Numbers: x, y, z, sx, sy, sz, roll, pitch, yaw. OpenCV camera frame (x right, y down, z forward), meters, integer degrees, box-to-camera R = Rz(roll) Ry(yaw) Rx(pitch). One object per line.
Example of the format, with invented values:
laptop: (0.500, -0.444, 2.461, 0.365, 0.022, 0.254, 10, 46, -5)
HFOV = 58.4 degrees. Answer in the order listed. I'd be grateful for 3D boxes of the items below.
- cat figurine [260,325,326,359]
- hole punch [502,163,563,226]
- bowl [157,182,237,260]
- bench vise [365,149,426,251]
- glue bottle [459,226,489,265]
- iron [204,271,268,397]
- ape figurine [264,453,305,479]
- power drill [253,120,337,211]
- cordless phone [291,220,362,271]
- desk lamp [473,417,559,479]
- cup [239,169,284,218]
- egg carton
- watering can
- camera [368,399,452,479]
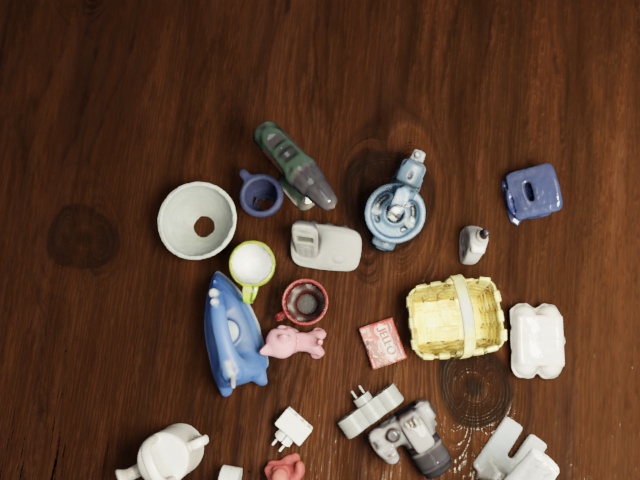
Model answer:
cat figurine: (-0.053, 0.205, 1.149, 0.127, 0.118, 0.067, 1, 80, 3)
hole punch: (0.440, -0.095, 1.195, 0.101, 0.091, 0.108, -11, 80, 0)
bowl: (-0.254, -0.036, 1.220, 0.167, 0.075, 0.167, 0, 80, 2)
bench vise: (0.152, -0.093, 1.140, 0.121, 0.220, 0.207, 4, 80, 3)
glue bottle: (0.311, 0.002, 1.141, 0.037, 0.173, 0.078, 3, 80, 3)
iron: (-0.189, 0.179, 1.146, 0.118, 0.141, 0.258, -17, 80, -1)
ape figurine: (-0.072, 0.460, 1.119, 0.077, 0.092, 0.076, 16, 81, 5)
power drill: (-0.042, -0.131, 1.160, 0.075, 0.208, 0.229, -41, 81, -5)
cordless phone: (0.011, 0.004, 1.147, 0.147, 0.185, 0.094, 4, 80, 3)
desk lamp: (0.347, 0.443, 1.044, 0.118, 0.213, 0.203, 34, 83, 8)
cup: (-0.127, -0.094, 1.215, 0.092, 0.095, 0.117, -40, 81, -4)
egg carton: (0.436, 0.203, 1.155, 0.107, 0.069, 0.150, 0, 80, 2)
watering can: (-0.297, 0.418, 1.083, 0.101, 0.194, 0.173, 43, 84, 9)
camera: (0.183, 0.401, 1.114, 0.143, 0.101, 0.137, -32, 80, -3)
